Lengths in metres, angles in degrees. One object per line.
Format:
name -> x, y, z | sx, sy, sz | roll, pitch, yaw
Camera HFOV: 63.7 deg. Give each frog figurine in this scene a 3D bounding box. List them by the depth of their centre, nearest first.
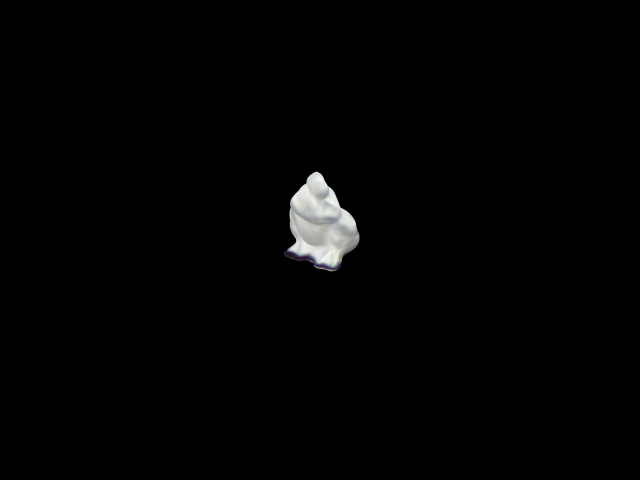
frog figurine -> 0.003, -0.043, 0.850 | 0.123, 0.156, 0.139 | -15, 29, -29
